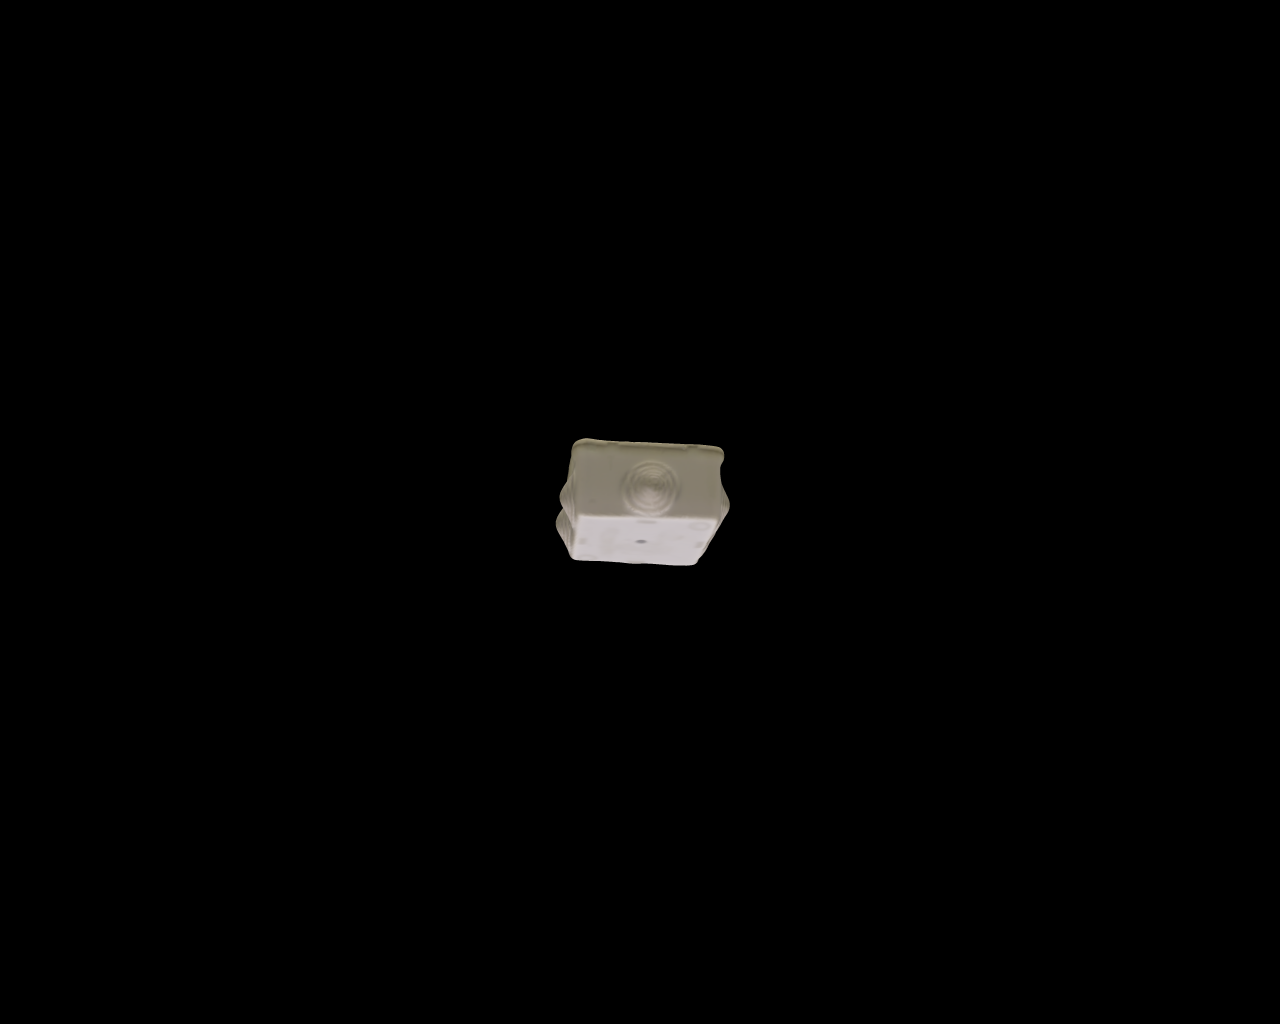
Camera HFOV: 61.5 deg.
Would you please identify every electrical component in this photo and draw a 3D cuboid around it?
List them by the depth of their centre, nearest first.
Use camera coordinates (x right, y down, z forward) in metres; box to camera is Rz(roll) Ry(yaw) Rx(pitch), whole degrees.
[{"bbox_3d":[0.001,-0.003,0.650,0.100,0.048,0.099,3,-22,-7],"label":"electrical component"}]
